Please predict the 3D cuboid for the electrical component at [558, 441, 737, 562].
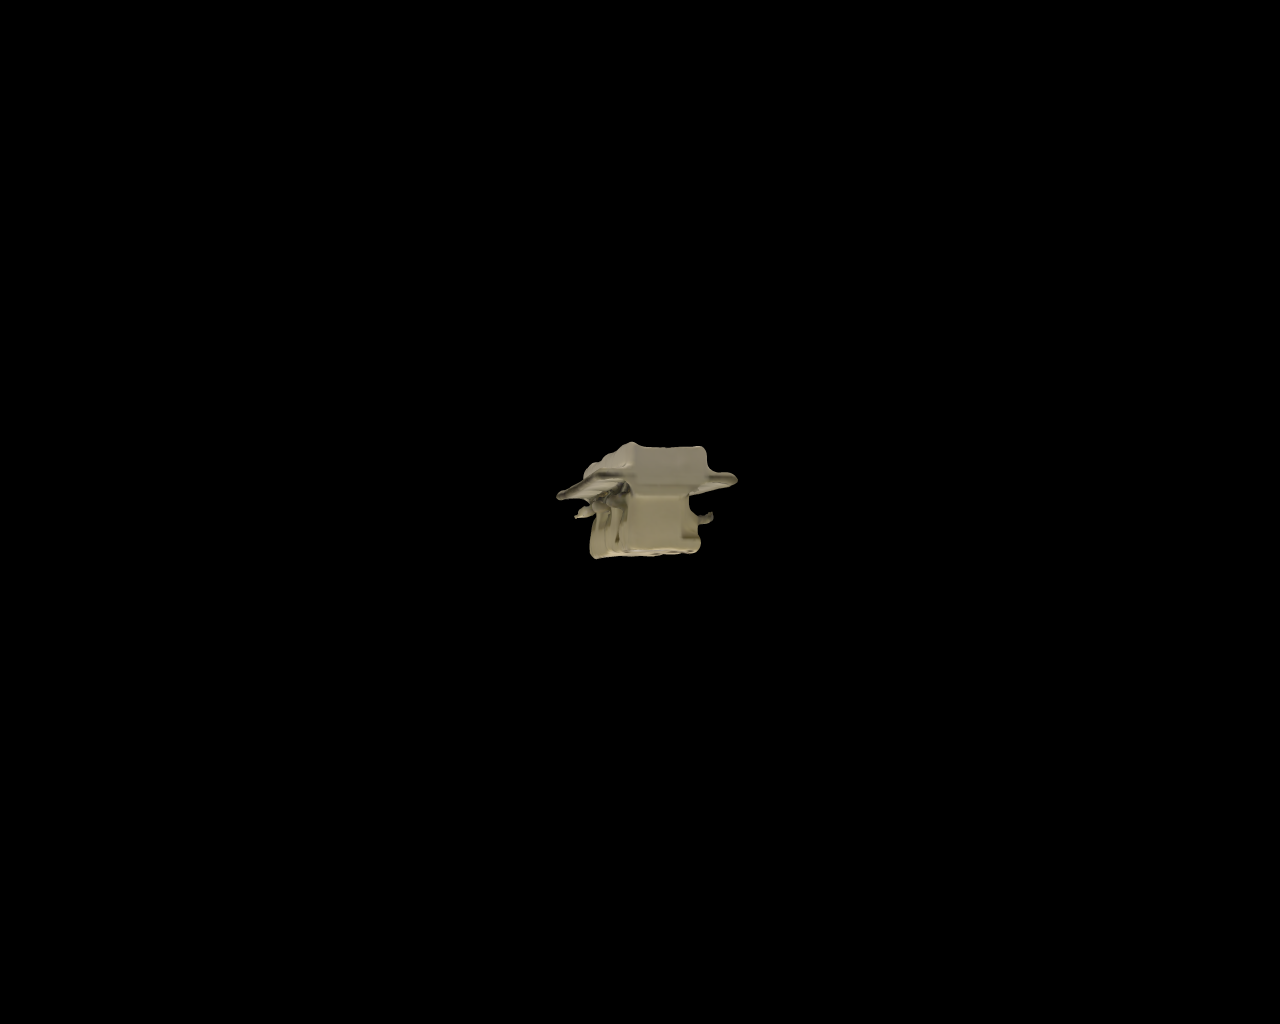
[{"bbox_3d":[0.001,-0.003,0.650,0.079,0.063,0.121,1,-5,-15],"label":"electrical component"}]
